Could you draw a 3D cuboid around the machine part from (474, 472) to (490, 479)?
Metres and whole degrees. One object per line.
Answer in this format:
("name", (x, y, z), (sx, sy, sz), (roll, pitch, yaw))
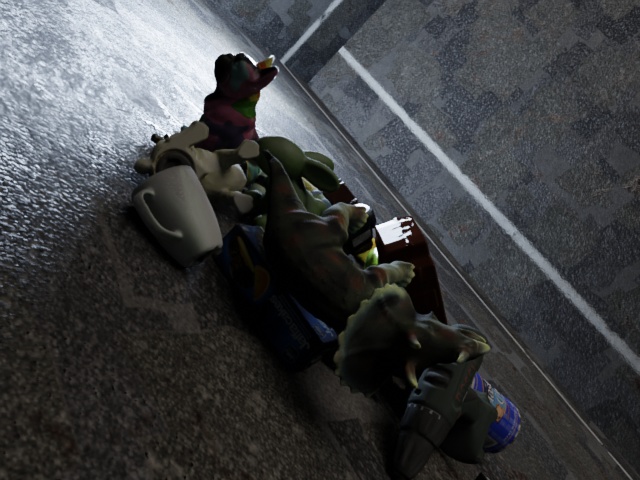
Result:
("machine part", (0.240, 0.383, 0.770), (0.138, 0.039, 0.084), (23, 36, -60))

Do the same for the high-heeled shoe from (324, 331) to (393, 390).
("high-heeled shoe", (0.015, 0.117, 0.813), (0.248, 0.086, 0.145), (56, -9, -12))

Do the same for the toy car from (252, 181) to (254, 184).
("toy car", (-0.133, -0.160, 1.107), (0.073, 0.056, 0.202), (32, 21, -43))

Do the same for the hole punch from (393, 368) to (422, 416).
("hole punch", (0.148, 0.203, 0.846), (0.092, 0.116, 0.142), (57, 17, 6))

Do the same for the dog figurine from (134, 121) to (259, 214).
("dog figurine", (-0.182, -0.095, 0.792), (0.172, 0.121, 0.191), (18, -3, -20))

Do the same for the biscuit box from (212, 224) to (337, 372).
("biscuit box", (-0.060, 0.072, 0.703), (0.203, 0.063, 0.059), (52, 18, 20))

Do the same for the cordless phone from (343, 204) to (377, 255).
("cordless phone", (0.008, -0.052, 1.052), (0.184, 0.146, 0.088), (51, -12, 28))

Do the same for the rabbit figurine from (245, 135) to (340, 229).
("rabbit figurine", (-0.049, -0.089, 0.865), (0.121, 0.159, 0.170), (-103, -175, -51))

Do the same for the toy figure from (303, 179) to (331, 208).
("toy figure", (-0.033, -0.085, 1.142), (0.180, 0.082, 0.089), (48, 13, 14))

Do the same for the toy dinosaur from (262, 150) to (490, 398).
("toy dinosaur", (0.007, 0.032, 0.661), (0.405, 0.131, 0.192), (43, 22, 16))

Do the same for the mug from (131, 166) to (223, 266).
("mug", (-0.166, -0.024, 0.632), (0.107, 0.081, 0.109), (57, 11, 4))

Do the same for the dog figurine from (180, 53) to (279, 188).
("dog figurine", (-0.134, -0.215, 0.938), (0.191, 0.219, 0.109), (38, 21, -28))

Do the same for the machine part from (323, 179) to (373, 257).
("machine part", (0.055, -0.048, 1.209), (0.179, 0.056, 0.179), (60, -9, 16))

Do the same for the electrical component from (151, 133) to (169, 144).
("electrical component", (-0.227, -0.137, 0.861), (0.094, 0.021, 0.063), (26, 26, -53))

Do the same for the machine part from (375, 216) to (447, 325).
("machine part", (0.169, 0.072, 1.032), (0.201, 0.087, 0.200), (-95, 169, -66))

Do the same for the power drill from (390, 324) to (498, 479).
("power drill", (0.181, 0.250, 0.764), (0.086, 0.232, 0.207), (8, -30, 41))
